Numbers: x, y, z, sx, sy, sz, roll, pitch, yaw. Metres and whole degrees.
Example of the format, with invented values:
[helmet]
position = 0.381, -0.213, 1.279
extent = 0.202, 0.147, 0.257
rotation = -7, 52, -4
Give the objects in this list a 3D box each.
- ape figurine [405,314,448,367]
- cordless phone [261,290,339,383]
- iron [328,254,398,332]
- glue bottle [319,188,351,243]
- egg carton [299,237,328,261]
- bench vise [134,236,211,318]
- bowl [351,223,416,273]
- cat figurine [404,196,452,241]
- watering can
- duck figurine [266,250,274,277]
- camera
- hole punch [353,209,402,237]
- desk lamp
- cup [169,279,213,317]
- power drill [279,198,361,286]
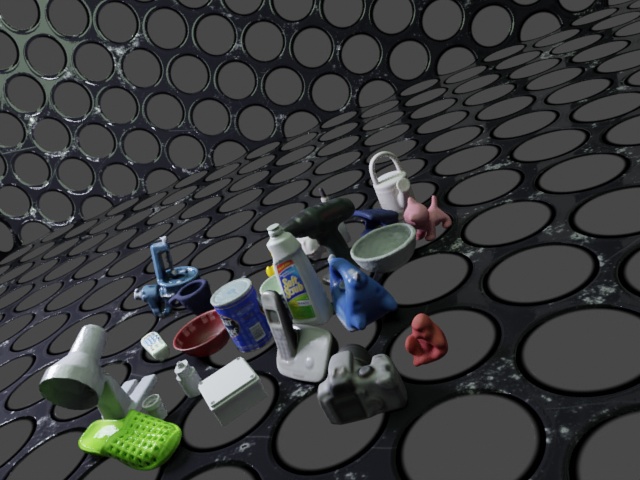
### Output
[ape figurine]
position = 0.189, 0.173, 1.026
extent = 0.076, 0.092, 0.077
rotation = -37, 26, -28
[cordless phone]
position = -0.045, 0.183, 1.118
extent = 0.147, 0.185, 0.094
rotation = -2, 31, 43
[iron]
position = 0.063, 0.095, 1.261
extent = 0.119, 0.142, 0.257
rotation = -29, 23, -11
[glue bottle]
position = 0.034, -0.072, 1.618
extent = 0.037, 0.173, 0.078
rotation = -28, 23, -8
[egg carton]
position = -0.036, 0.008, 1.647
extent = 0.107, 0.069, 0.149
rotation = -39, 27, -31
[bench vise]
position = -0.448, 0.109, 1.642
extent = 0.207, 0.220, 0.121
rotation = -29, 23, -11
[bowl]
position = 0.163, 0.031, 1.389
extent = 0.167, 0.075, 0.167
rotation = -21, 23, 9
[cat figurine]
position = 0.261, -0.062, 1.440
extent = 0.128, 0.118, 0.067
rotation = -37, 26, -28
[watering can]
position = 0.205, -0.156, 1.604
extent = 0.101, 0.194, 0.172
rotation = -38, 26, -29
[duck figurine]
position = -0.111, 0.054, 1.601
extent = 0.105, 0.086, 0.077
rotation = -33, 24, -19
[camera]
position = 0.068, 0.233, 1.004
extent = 0.143, 0.101, 0.137
rotation = -19, 23, 13
[hole punch]
position = 0.156, -0.059, 1.575
extent = 0.101, 0.091, 0.108
rotation = -34, 24, -22
[desk lamp]
position = -0.483, 0.306, 1.251
extent = 0.117, 0.214, 0.203
rotation = -17, 24, 17
[cup]
position = -0.341, 0.174, 1.556
extent = 0.118, 0.095, 0.091
rotation = -25, 23, -2
[power drill]
position = 0.013, 0.005, 1.422
extent = 0.230, 0.209, 0.075
rotation = -39, 27, -31
